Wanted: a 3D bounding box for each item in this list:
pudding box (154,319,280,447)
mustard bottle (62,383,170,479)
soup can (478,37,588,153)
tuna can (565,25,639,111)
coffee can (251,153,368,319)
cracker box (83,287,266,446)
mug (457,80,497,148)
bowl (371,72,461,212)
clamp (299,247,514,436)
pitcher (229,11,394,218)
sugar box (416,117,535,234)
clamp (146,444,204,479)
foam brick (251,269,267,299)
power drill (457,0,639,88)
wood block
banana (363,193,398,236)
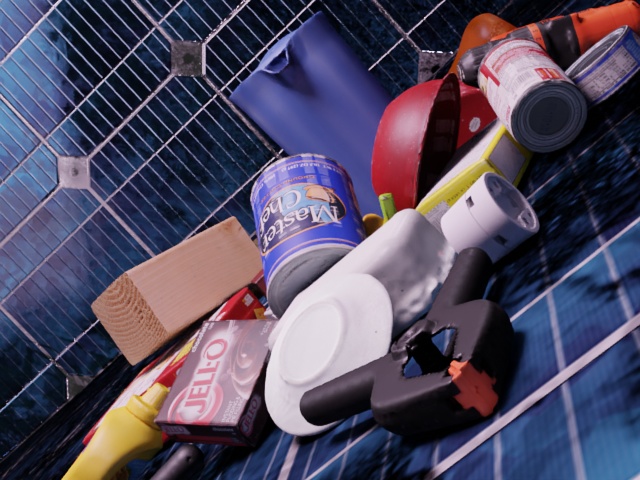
[{"bbox_3d":[-0.079,0.121,0.915,0.090,0.039,0.113,-4,44,33],"label":"pudding box"},{"bbox_3d":[-0.195,0.212,0.961,0.191,0.058,0.096,-55,-14,-4],"label":"mustard bottle"},{"bbox_3d":[0.183,-0.127,0.927,0.068,0.068,0.102,-41,28,15],"label":"soup can"},{"bbox_3d":[0.254,-0.154,0.963,0.086,0.033,0.086,-42,6,5],"label":"tuna can"},{"bbox_3d":[-0.007,0.001,0.992,0.103,0.102,0.140,-41,36,22],"label":"coffee can"},{"bbox_3d":[-0.161,0.168,1.255,0.214,0.072,0.164,-38,8,32],"label":"cracker box"},{"bbox_3d":[0.170,-0.126,1.133,0.117,0.093,0.081,-7,12,-2],"label":"mug"},{"bbox_3d":[0.089,-0.083,1.019,0.162,0.055,0.162,12,-90,-73],"label":"bowl"},{"bbox_3d":[0.070,0.062,0.634,0.164,0.036,0.210,-44,8,-10],"label":"clamp"},{"bbox_3d":[0.031,-0.114,1.142,0.149,0.243,0.145,-47,7,-39],"label":"pitcher"},{"bbox_3d":[0.149,-0.064,0.976,0.093,0.048,0.176,-39,3,33],"label":"sugar box"},{"bbox_3d":[-0.169,0.248,0.908,0.171,0.039,0.120,-45,-7,-26],"label":"clamp"},{"bbox_3d":[-0.031,0.056,1.154,0.051,0.078,0.053,-42,5,-4],"label":"foam brick"},{"bbox_3d":[0.222,-0.193,1.091,0.184,0.057,0.187,-14,9,3],"label":"power drill"},{"bbox_3d":[-0.167,0.059,1.314,0.090,0.091,0.205,-40,-5,39],"label":"wood block"},{"bbox_3d":[0.066,0.000,0.985,0.037,0.069,0.198,-10,-4,-4],"label":"banana"}]
